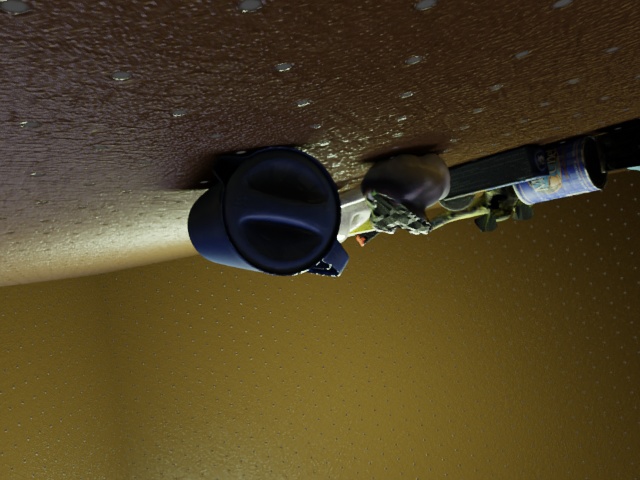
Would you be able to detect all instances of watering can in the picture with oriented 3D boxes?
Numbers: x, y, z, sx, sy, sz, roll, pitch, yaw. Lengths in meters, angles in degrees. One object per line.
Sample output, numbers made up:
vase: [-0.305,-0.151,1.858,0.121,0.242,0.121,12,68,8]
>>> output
watering can: [0.003,-0.051,1.010,0.225,0.105,0.342,-9,164,-18]

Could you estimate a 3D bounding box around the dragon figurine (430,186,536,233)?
dragon figurine: [0.456,-0.120,1.227,0.406,0.122,0.246,-19,-175,45]

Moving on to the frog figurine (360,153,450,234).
frog figurine: [0.140,-0.092,0.771,0.162,0.122,0.135,-51,-169,-30]
